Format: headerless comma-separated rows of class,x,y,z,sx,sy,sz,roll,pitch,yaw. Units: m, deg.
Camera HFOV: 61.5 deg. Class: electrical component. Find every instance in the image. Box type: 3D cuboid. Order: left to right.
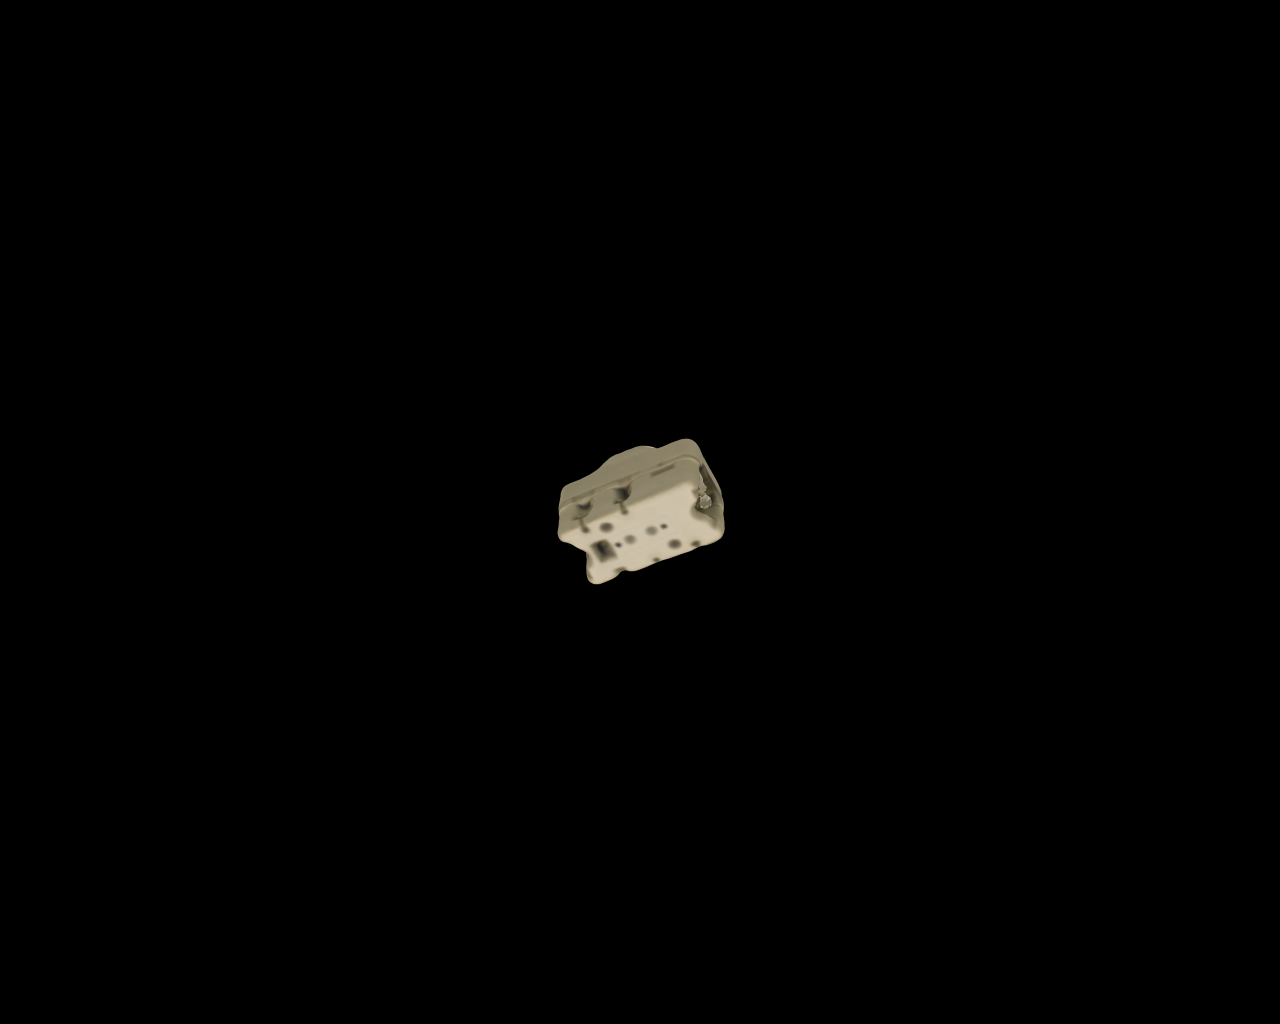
electrical component,0.001,-0.003,0.650,0.089,0.050,0.056,-21,34,15
